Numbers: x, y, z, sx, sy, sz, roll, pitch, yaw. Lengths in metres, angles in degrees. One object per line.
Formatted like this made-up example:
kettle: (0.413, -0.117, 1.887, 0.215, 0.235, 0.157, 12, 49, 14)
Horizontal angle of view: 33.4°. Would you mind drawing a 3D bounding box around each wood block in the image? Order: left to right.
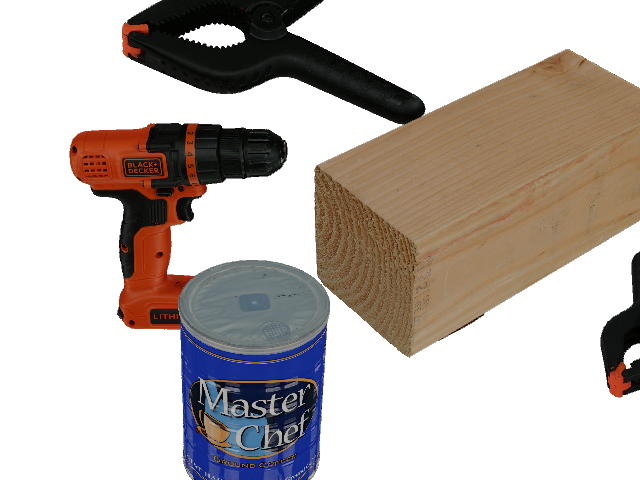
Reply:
wood block: (0.105, -0.028, 0.649, 0.205, 0.090, 0.091, -27, 46, -27)

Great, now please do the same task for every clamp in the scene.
clamp: (-0.032, -0.140, 0.754, 0.209, 0.164, 0.036, -11, -27, -14)
clamp: (0.301, 0.071, 0.970, 0.171, 0.039, 0.120, -34, 38, -26)

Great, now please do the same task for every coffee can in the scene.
coffee can: (-0.048, 0.099, 0.756, 0.103, 0.140, 0.103, 2, 32, -2)

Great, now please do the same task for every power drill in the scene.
power drill: (-0.117, -0.014, 0.936, 0.184, 0.188, 0.057, 0, 27, 5)

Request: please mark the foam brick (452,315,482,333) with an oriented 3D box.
foam brick: (0.099, 0.033, 0.879, 0.051, 0.078, 0.052, -34, 8, 36)
